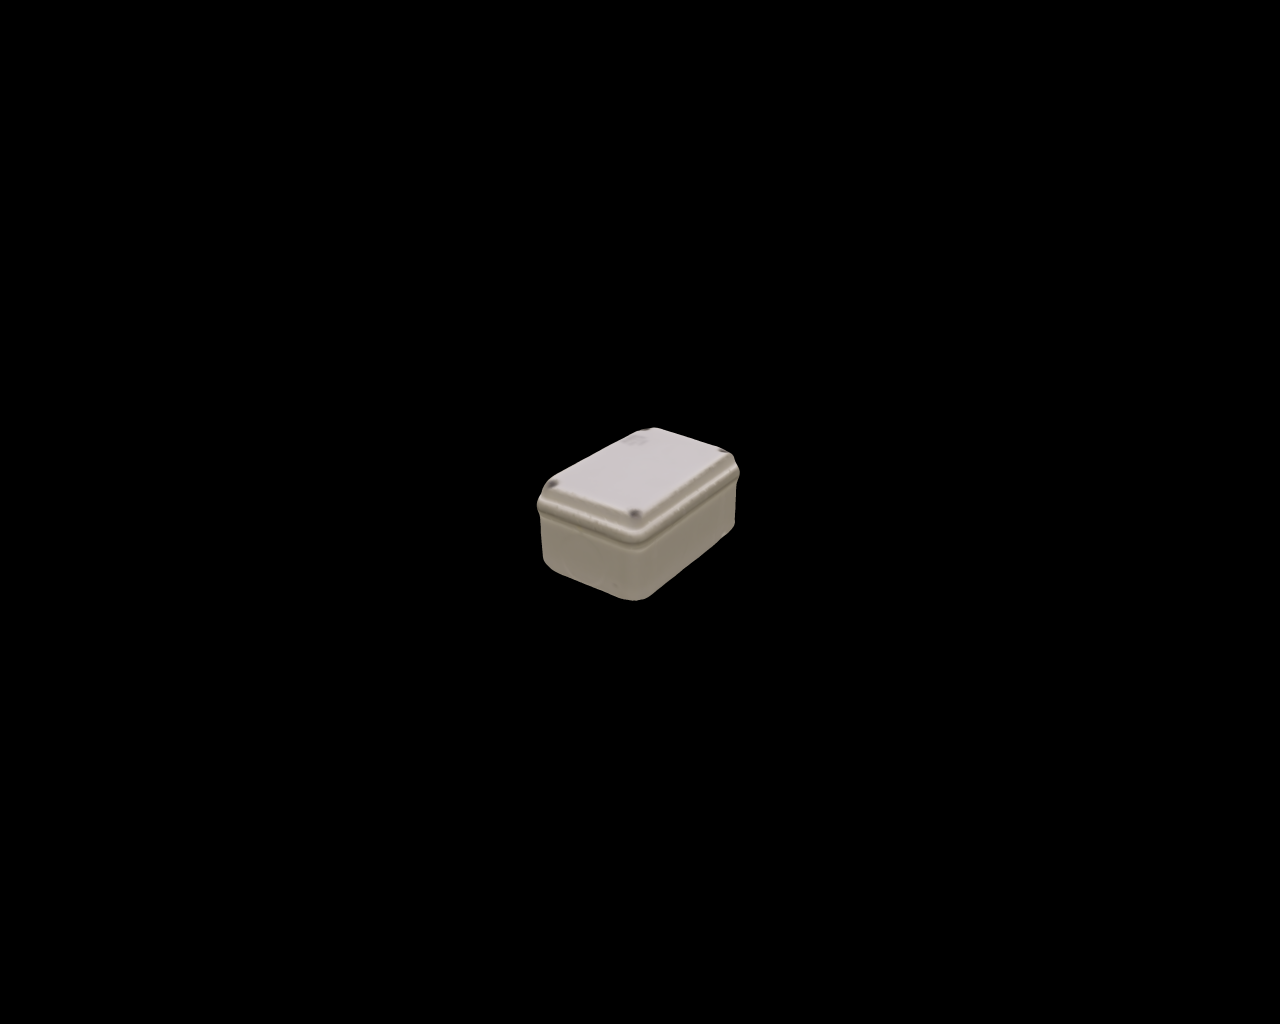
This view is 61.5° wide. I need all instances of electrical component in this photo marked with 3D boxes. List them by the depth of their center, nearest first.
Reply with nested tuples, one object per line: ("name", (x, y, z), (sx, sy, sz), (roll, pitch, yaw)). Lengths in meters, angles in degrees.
("electrical component", (0.001, -0.003, 0.650), (0.078, 0.057, 0.113), (20, 35, 31))
